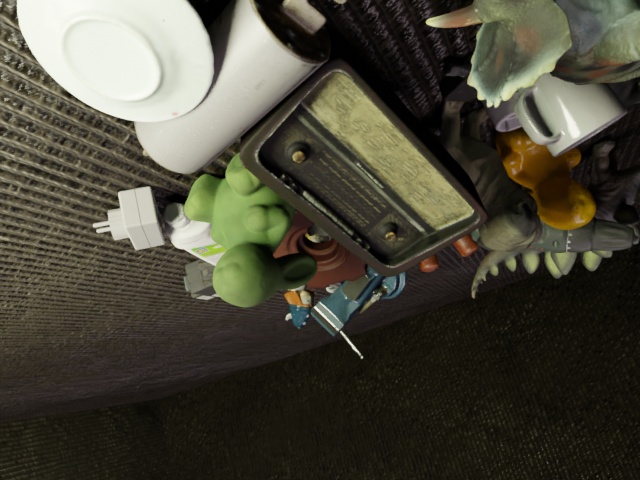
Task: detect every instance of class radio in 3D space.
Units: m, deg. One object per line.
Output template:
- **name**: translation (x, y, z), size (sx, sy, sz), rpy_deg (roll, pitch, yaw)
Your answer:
- **radio**: translation (0.041, -0.068, 0.511), size (0.131, 0.073, 0.229), rpy_deg (-36, 122, 25)

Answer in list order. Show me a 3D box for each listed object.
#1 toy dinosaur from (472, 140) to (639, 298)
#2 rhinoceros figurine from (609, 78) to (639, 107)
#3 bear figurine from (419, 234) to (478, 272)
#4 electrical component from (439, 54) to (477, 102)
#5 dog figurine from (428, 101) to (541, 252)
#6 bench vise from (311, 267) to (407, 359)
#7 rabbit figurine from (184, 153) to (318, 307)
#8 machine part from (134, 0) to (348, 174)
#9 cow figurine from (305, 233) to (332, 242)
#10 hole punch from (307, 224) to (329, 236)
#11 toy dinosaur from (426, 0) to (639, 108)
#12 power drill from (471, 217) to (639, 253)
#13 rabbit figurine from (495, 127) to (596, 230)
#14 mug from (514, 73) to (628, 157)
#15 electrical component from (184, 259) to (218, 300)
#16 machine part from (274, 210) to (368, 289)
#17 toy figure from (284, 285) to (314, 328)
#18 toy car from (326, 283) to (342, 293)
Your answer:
- **toy dinosaur**: translation (0.453, -0.033, 1.008), size (0.105, 0.198, 0.471), rpy_deg (2, 154, -39)
- **rhinoceros figurine**: translation (0.354, -0.189, 0.644), size (0.190, 0.073, 0.112), rpy_deg (-14, 174, -12)
- **bear figurine**: translation (0.217, -0.033, 0.915), size (0.120, 0.132, 0.196), rpy_deg (-22, 170, -7)
- **electrical component**: translation (0.162, -0.173, 0.583), size (0.094, 0.021, 0.063), rpy_deg (-7, 161, -31)
- **dog figurine**: translation (0.164, -0.058, 0.668), size (0.121, 0.190, 0.172), rpy_deg (-2, 160, -40)
- **bench vise**: translation (0.096, 0.074, 0.996), size (0.240, 0.129, 0.223), rpy_deg (-35, 151, -43)
- **rabbit figurine**: translation (-0.083, 0.010, 0.623), size (0.121, 0.170, 0.159), rpy_deg (-20, 137, 23)
- **machine part**: translation (-0.075, -0.124, 0.428), size (0.079, 0.079, 0.243), rpy_deg (1, 157, -45)
- **cow figurine**: translation (0.041, -0.006, 0.884), size (0.068, 0.098, 0.167), rpy_deg (-12, 164, -36)
- **hole punch**: translation (0.042, -0.072, 0.652), size (0.142, 0.116, 0.092), rpy_deg (-27, 168, 33)
- **toy dinosaur**: translation (0.257, -0.191, 0.473), size (0.405, 0.131, 0.192), rpy_deg (-10, 180, -44)
- **power drill**: translation (0.369, -0.020, 0.877), size (0.232, 0.085, 0.207), rpy_deg (5, -166, 18)
- **rabbit figurine**: translation (0.307, -0.087, 0.742), size (0.122, 0.173, 0.162), rpy_deg (-15, 160, -18)
- **mug**: translation (0.250, -0.150, 0.575), size (0.109, 0.107, 0.081), rpy_deg (-26, 169, -16)
- **electrical component**: translation (-0.176, 0.064, 0.975), size (0.134, 0.058, 0.114), rpy_deg (-21, 161, 16)
- **machine part**: translation (-0.002, -0.002, 0.776), size (0.179, 0.056, 0.179), rpy_deg (3, 133, 3)
- **toy figure**: translation (-0.044, 0.083, 0.987), size (0.064, 0.154, 0.058), rpy_deg (-8, 165, -23)
- **toy car**: translation (0.011, 0.068, 1.133), size (0.056, 0.073, 0.201), rpy_deg (-24, 162, 14)
